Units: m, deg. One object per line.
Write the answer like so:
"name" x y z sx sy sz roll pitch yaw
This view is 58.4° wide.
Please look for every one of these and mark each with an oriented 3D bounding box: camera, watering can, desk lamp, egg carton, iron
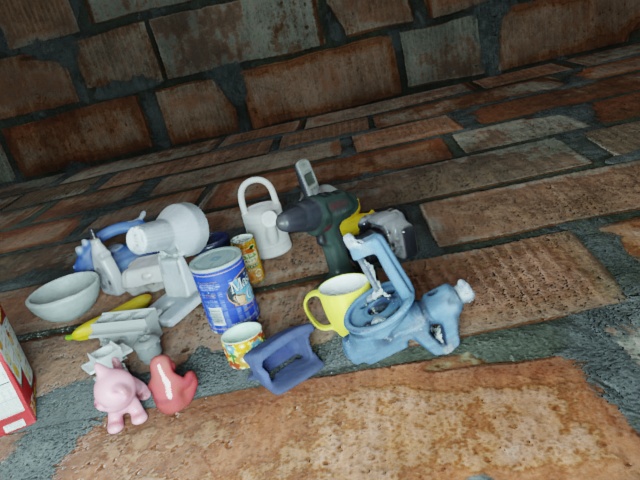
"camera" 0.118 -0.007 1.238 0.137 0.101 0.142 -24 24 -24
"watering can" -0.135 -0.059 1.389 0.101 0.194 0.172 -28 26 -32
"desk lamp" -0.320 0.044 1.223 0.117 0.214 0.203 -3 24 26
"egg carton" -0.399 0.080 1.377 0.150 0.069 0.107 -12 22 5
"iron" -0.541 0.029 1.491 0.259 0.142 0.118 -25 24 -27

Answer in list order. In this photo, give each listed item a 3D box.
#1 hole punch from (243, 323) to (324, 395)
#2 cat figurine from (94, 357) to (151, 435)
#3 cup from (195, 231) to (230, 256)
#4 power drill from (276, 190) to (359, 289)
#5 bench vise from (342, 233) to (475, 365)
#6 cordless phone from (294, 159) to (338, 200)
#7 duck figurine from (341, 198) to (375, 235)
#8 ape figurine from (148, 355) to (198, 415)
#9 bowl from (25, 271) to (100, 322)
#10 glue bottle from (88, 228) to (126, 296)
"hole punch" -0.065 0.177 0.911 0.109 0.091 0.100 -27 25 -29
"cat figurine" -0.315 0.231 0.892 0.067 0.118 0.127 -18 22 -9
"cup" -0.258 0.038 1.362 0.117 0.095 0.092 4 28 37
"power drill" 0.010 0.004 1.129 0.075 0.209 0.230 2 27 34
"bench vise" 0.120 0.074 0.876 0.207 0.220 0.121 -19 22 -13
"cordless phone" -0.001 -0.136 1.509 0.093 0.185 0.148 2 26 34
"duck figurine" 0.087 -0.064 1.415 0.104 0.086 0.077 -12 22 4
"ape figurine" -0.240 0.221 0.905 0.077 0.092 0.076 -6 23 18
"bowl" -0.584 0.142 1.329 0.167 0.075 0.167 -12 22 5
"glue bottle" -0.522 0.051 1.382 0.077 0.173 0.037 6 29 40
